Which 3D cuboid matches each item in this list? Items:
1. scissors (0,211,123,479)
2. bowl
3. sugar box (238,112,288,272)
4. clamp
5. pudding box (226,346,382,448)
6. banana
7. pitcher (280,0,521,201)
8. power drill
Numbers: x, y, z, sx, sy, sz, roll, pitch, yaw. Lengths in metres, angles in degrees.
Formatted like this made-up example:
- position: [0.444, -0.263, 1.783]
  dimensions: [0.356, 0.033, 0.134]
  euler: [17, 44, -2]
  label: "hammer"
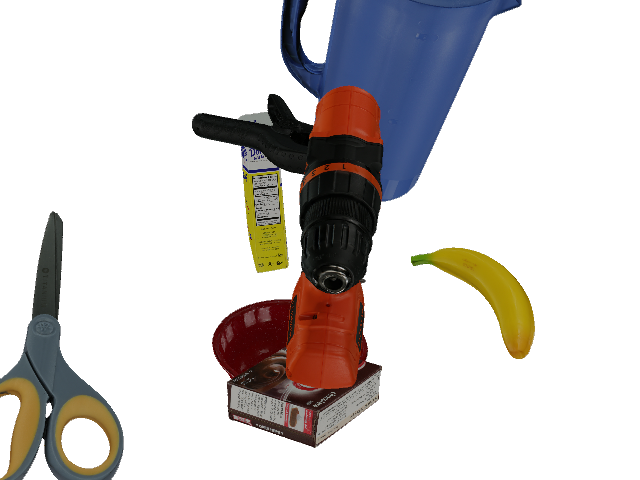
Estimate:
- position: [-0.146, 0.066, 0.625]
  dimensions: [0.096, 0.201, 0.016]
  euler: [18, -44, -4]
  label: "scissors"
- position: [-0.032, 0.128, 1.119]
  dimensions: [0.162, 0.055, 0.162]
  euler: [3, 31, -2]
  label: "bowl"
- position: [-0.071, -0.059, 1.307]
  dimensions: [0.048, 0.176, 0.093]
  euler: [-9, 25, -6]
  label: "sugar box"
- position: [-0.047, -0.103, 1.086]
  dimensions: [0.120, 0.039, 0.172]
  euler: [-21, 37, -30]
  label: "clamp"
- position: [-0.012, 0.128, 0.907]
  dimensions: [0.090, 0.039, 0.113]
  euler: [12, 22, 28]
  label: "pudding box"
- position: [0.174, 0.055, 1.116]
  dimensions: [0.069, 0.037, 0.198]
  euler: [-35, 39, -9]
  label: "banana"
- position: [0.053, -0.153, 0.927]
  dimensions: [0.144, 0.149, 0.243]
  euler: [-25, -31, -32]
  label: "pitcher"
- position: [0.010, 0.014, 0.730]
  dimensions: [0.057, 0.188, 0.184]
  euler: [8, 42, 1]
  label: "power drill"
